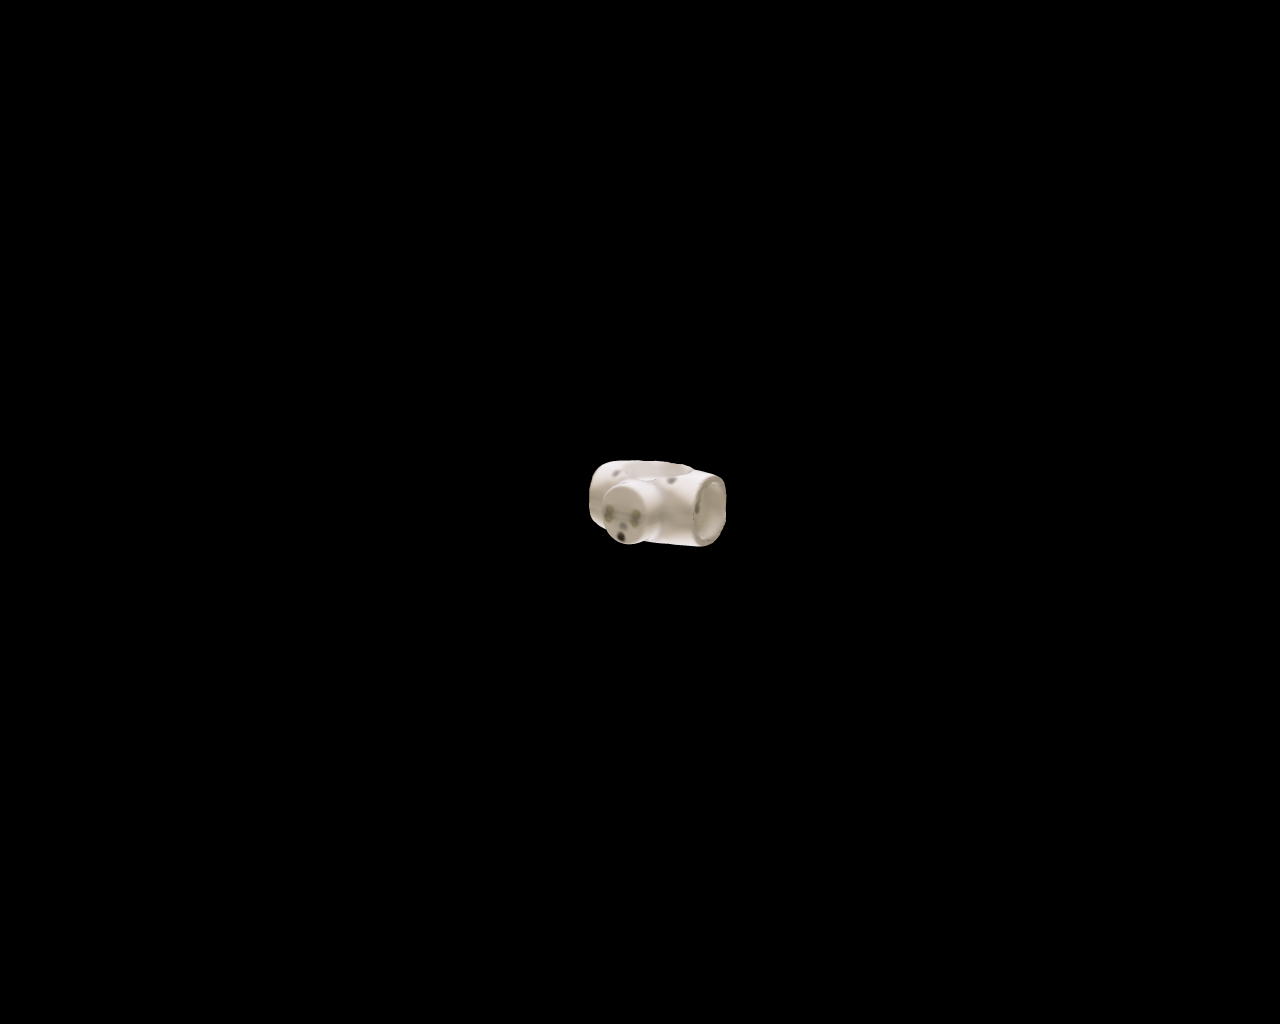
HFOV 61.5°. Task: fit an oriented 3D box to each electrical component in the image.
[{"bbox_3d":[0.001,-0.003,0.650,0.077,0.044,0.079,10,18,33],"label":"electrical component"}]
